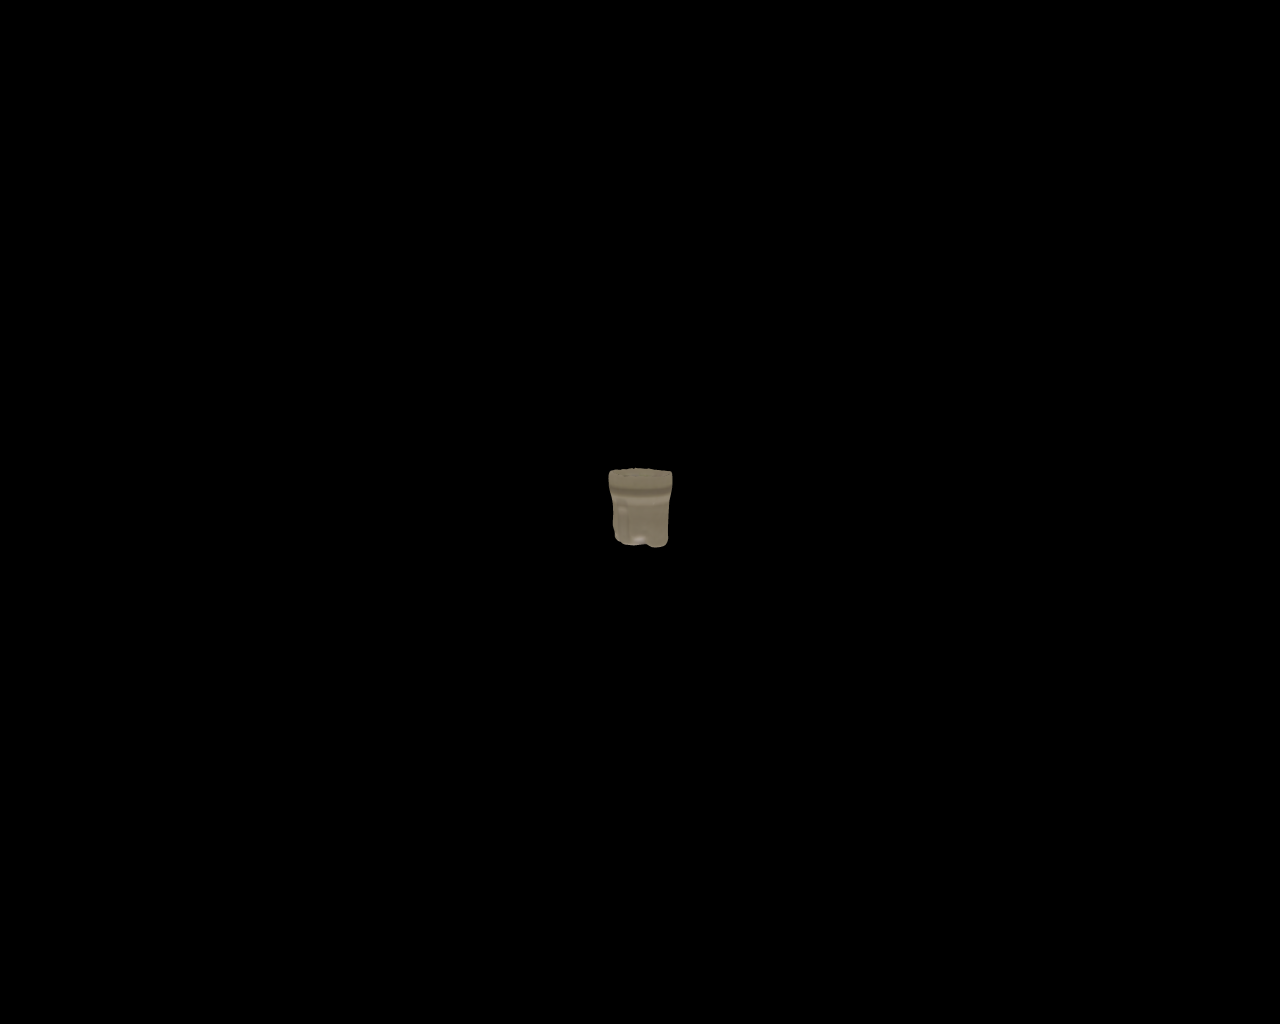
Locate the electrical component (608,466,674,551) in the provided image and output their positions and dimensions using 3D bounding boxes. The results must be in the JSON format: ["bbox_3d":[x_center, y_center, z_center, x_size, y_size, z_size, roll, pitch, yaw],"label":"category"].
[{"bbox_3d":[0.001,-0.003,0.650,0.040,0.046,0.040,0,10,0],"label":"electrical component"}]
